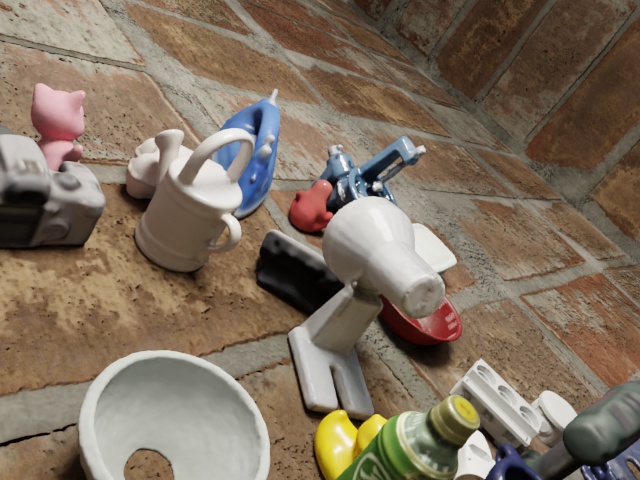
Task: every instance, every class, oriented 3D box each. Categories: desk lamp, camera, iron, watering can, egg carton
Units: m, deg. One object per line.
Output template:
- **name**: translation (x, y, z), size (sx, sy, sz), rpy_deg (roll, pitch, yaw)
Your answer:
- **desk lamp**: translation (0.058, 0.077, 0.717), size (0.118, 0.213, 0.203), rpy_deg (18, 33, -30)
- **camera**: translation (-0.326, -0.071, 0.627), size (0.144, 0.100, 0.136), rpy_deg (0, 44, -49)
- **iron**: translation (-0.106, -0.154, 0.961), size (0.119, 0.141, 0.258), rpy_deg (25, 30, -21)
- **watering can**: translation (-0.154, -0.065, 0.715), size (0.173, 0.194, 0.101), rpy_deg (37, 28, 2)
- **egg carton**: translation (-0.200, -0.084, 0.824), size (0.151, 0.069, 0.107), rpy_deg (25, 30, -20)

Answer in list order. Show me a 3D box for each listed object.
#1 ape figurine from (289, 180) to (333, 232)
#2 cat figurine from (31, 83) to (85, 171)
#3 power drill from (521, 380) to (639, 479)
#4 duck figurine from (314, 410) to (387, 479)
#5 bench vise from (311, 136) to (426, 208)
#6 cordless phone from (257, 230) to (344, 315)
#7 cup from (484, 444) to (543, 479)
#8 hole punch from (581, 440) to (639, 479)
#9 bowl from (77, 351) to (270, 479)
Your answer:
- **ape figurine**: translation (-0.008, -0.063, 0.987), size (0.077, 0.092, 0.076), rpy_deg (47, 29, 19)
- **cat figurine**: translation (-0.320, -0.130, 0.707), size (0.067, 0.117, 0.127), rpy_deg (5, 41, -45)
- **power drill**: translation (0.362, 0.270, 0.773), size (0.230, 0.208, 0.075), rpy_deg (0, 44, -49)
- **duck figurine**: translation (0.048, 0.223, 0.619), size (0.078, 0.086, 0.104), rpy_deg (2, 43, -47)
- **bench vise**: translation (0.081, -0.118, 1.035), size (0.207, 0.219, 0.122), rpy_deg (45, 29, 16)
- **cordless phone**: translation (0.007, 0.003, 0.804), size (0.148, 0.185, 0.094), rpy_deg (30, 28, -12)
- **cup**: translation (0.208, 0.306, 0.666), size (0.092, 0.095, 0.117), rpy_deg (27, 29, -18)
- **hole punch**: translation (0.478, 0.370, 0.879), size (0.101, 0.091, 0.108), rpy_deg (15, 34, -35)
- **bowl**: translation (-0.131, 0.181, 0.491), size (0.168, 0.074, 0.167), rpy_deg (28, 29, -17)
